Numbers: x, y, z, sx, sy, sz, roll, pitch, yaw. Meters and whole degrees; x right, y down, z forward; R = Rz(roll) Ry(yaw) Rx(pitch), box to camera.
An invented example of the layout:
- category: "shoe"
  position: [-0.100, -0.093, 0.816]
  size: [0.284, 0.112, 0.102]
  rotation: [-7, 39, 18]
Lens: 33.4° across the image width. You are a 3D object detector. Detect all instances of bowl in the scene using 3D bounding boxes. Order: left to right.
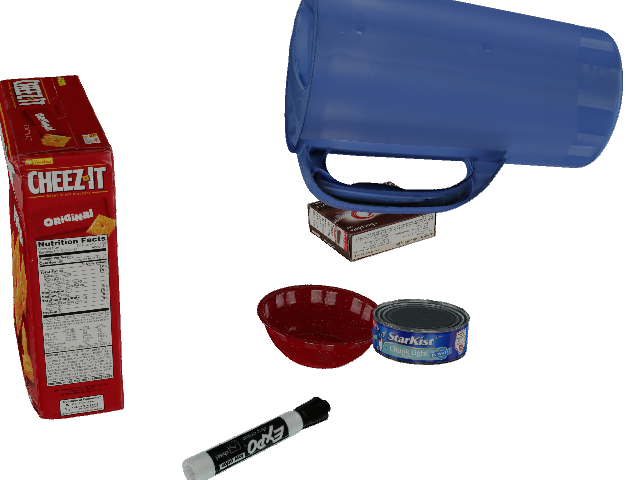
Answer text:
- category: "bowl"
  position: [0.000, 0.113, 1.326]
  size: [0.162, 0.055, 0.162]
  rotation: [5, 23, -2]

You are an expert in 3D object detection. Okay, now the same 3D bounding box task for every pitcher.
- category: "pitcher"
  position: [0.095, -0.109, 0.805]
  size: [0.242, 0.149, 0.145]
  rotation: [6, 33, -10]

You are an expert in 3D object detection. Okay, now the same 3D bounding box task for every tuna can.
- category: "tuna can"
  position: [0.088, 0.080, 0.947]
  size: [0.086, 0.034, 0.086]
  rotation: [1, 15, -1]

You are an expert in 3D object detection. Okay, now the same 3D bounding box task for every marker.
- category: "marker"
  position: [-0.042, 0.140, 0.755]
  size: [0.120, 0.020, 0.020]
  rotation: [-21, 12, -33]

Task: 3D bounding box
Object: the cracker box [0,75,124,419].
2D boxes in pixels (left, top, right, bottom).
- category: "cracker box"
  position: [-0.200, 0.002, 0.809]
  size: [0.072, 0.214, 0.164]
  rotation: [-7, 28, -19]

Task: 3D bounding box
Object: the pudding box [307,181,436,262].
- category: "pudding box"
  position: [0.056, -0.022, 1.157]
  size: [0.113, 0.039, 0.090]
  rotation: [-18, 30, -25]
